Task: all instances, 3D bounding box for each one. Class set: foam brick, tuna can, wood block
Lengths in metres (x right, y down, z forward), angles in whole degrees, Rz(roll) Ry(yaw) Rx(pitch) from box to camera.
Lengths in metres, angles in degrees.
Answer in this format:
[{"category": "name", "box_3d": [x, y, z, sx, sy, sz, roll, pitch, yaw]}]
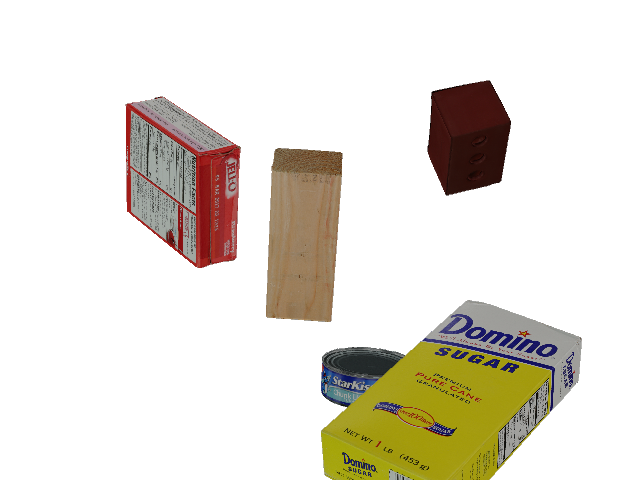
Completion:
[{"category": "foam brick", "box_3d": [0.123, -0.086, 0.892, 0.053, 0.051, 0.078, -13, -35, -6]}, {"category": "tuna can", "box_3d": [0.043, 0.125, 0.969, 0.086, 0.034, 0.086, 3, 11, -1]}, {"category": "wood block", "box_3d": [-0.022, -0.008, 1.397, 0.090, 0.206, 0.091, 4, 24, -1]}]

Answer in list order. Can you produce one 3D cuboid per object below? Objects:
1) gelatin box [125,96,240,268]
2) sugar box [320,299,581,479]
[{"category": "gelatin box", "box_3d": [-0.082, -0.035, 0.630, 0.030, 0.073, 0.089, -17, 35, -34]}, {"category": "sugar box", "box_3d": [0.090, 0.107, 0.701, 0.093, 0.048, 0.175, 19, 41, 33]}]
